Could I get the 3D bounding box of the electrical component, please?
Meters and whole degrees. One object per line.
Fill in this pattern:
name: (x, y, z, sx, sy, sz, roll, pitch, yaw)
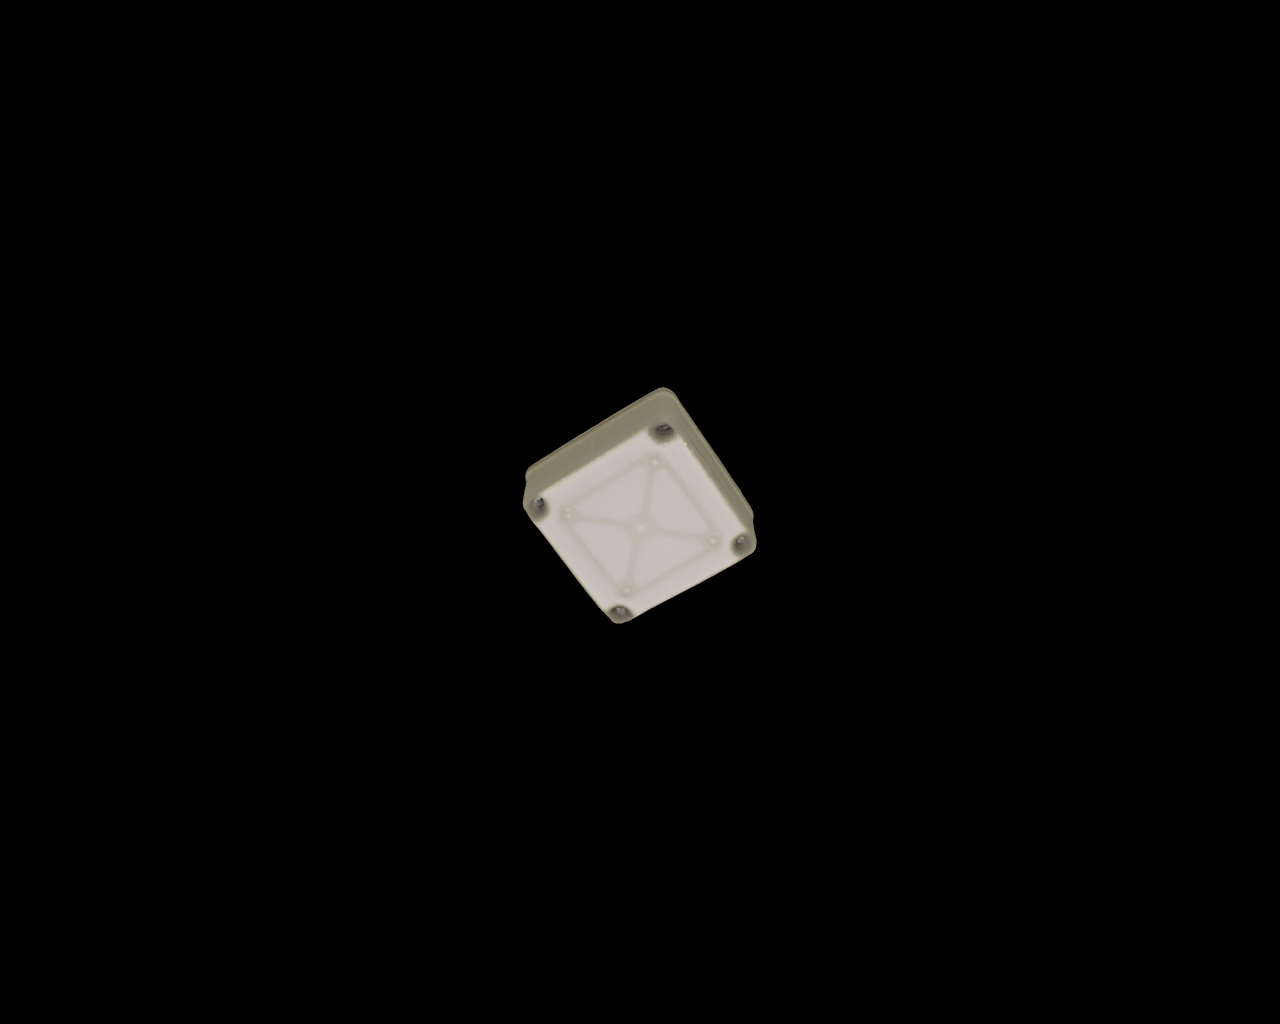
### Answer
electrical component: (0.001, -0.003, 0.650, 0.108, 0.108, 0.056, -30, 23, 14)
